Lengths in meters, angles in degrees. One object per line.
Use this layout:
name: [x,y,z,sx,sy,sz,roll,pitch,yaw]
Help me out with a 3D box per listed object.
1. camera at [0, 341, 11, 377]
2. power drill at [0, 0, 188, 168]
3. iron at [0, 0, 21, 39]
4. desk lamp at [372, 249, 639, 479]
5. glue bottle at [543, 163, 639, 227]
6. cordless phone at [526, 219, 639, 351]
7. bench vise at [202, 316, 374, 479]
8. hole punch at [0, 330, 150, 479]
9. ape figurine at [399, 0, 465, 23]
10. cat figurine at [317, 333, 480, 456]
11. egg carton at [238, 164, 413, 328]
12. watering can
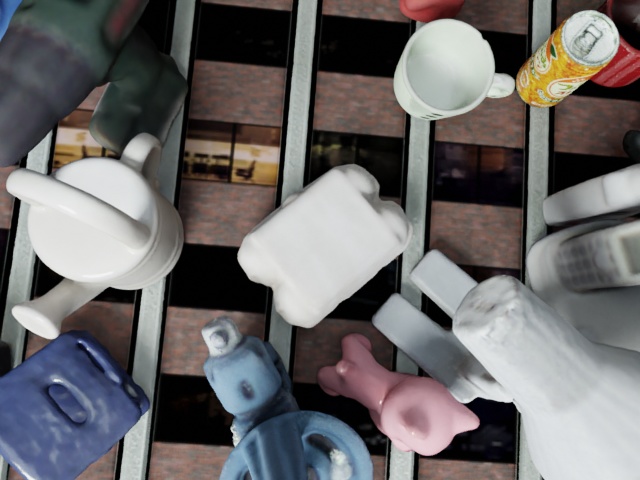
camera: [-0.345,0.154,0.473,0.143,0.100,0.137,-7,83,-4]
power drill: [-0.175,-0.140,0.467,0.075,0.208,0.230,21,82,0]
iron: [-0.310,-0.194,0.500,0.258,0.141,0.118,-26,85,-6]
desk lamp: [0.156,0.099,0.453,0.203,0.213,0.118,40,82,2]
glue bottle: [0.265,-0.042,0.499,0.078,0.173,0.037,-8,83,-4]
cordless phone: [0.260,0.050,0.480,0.094,0.185,0.147,-17,84,-5]
bench vise: [-0.043,0.164,0.430,0.207,0.219,0.121,44,82,3]
hole punch: [-0.216,0.140,0.487,0.101,0.091,0.108,-44,87,-8]
ape figurine: [0.112,-0.259,0.559,0.076,0.092,0.078,44,82,3]
cat figurine: [0.064,0.137,0.491,0.128,0.117,0.067,33,82,1]
egg carton: [0.005,0.002,0.530,0.150,0.069,0.107,-40,86,-7]
watering can: [-0.177,-0.007,0.457,0.101,0.194,0.173,4,82,-2]
